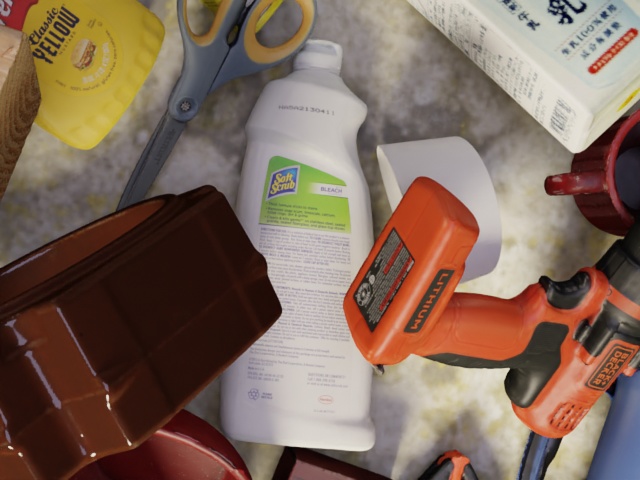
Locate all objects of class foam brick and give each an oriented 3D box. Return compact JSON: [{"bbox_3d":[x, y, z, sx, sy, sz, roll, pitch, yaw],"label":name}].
[{"bbox_3d":[0.008,0.170,0.682,0.078,0.051,0.053,22,88,-6],"label":"foam brick"}]

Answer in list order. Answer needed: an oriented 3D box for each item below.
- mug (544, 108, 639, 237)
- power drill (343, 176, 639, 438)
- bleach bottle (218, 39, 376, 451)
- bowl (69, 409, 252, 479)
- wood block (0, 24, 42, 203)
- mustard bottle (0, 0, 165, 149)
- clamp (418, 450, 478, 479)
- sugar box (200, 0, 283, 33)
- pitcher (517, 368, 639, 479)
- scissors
[{"bbox_3d":[0.202,-0.040,0.691,0.117,0.081,0.093,-9,92,-8],"label":"mug"},{"bbox_3d":[0.122,0.026,0.610,0.187,0.057,0.185,17,114,-27],"label":"power drill"},{"bbox_3d":[-0.004,0.001,0.674,0.102,0.068,0.251,6,88,-9],"label":"bleach bottle"},{"bbox_3d":[-0.104,0.149,0.644,0.162,0.055,0.162,4,125,5],"label":"bowl"},{"bbox_3d":[-0.257,-0.082,0.537,0.206,0.090,0.091,19,72,-3],"label":"wood block"},{"bbox_3d":[-0.186,-0.139,0.609,0.191,0.058,0.096,35,85,-35],"label":"mustard bottle"},{"bbox_3d":[0.067,0.225,0.698,0.120,0.039,0.171,1,85,-12],"label":"clamp"},{"bbox_3d":[-0.081,-0.214,0.644,0.176,0.048,0.093,39,85,-23],"label":"sugar box"},{"bbox_3d":[0.207,0.204,0.681,0.144,0.149,0.243,21,91,-23],"label":"pitcher"},{"bbox_3d":[-0.064,-0.088,0.663,0.096,0.016,0.202,7,115,-22],"label":"scissors"}]
